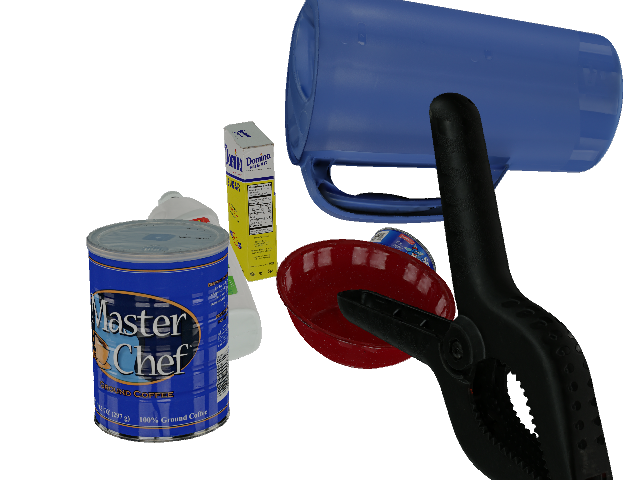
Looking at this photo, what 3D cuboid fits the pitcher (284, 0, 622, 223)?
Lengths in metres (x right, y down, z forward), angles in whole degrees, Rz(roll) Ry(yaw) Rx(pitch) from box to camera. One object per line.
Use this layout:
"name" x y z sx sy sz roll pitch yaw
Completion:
"pitcher" 0.096 -0.103 0.806 0.242 0.149 0.145 4 32 -11

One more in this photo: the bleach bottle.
"bleach bottle" -0.140 0.027 1.121 0.102 0.068 0.251 -12 38 -14

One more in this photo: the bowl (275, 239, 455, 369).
"bowl" 0.036 0.065 0.956 0.162 0.055 0.162 8 32 -5

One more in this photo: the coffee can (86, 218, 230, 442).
"coffee can" -0.118 0.063 0.788 0.103 0.140 0.103 1 14 0

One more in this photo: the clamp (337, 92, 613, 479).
"clamp" 0.081 0.041 0.525 0.036 0.165 0.210 -8 44 -29

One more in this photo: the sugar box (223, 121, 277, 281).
"sugar box" -0.086 -0.048 1.311 0.048 0.176 0.093 -11 26 -16

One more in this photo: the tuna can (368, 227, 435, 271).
"tuna can" 0.088 0.029 1.226 0.086 0.086 0.033 0 37 46
